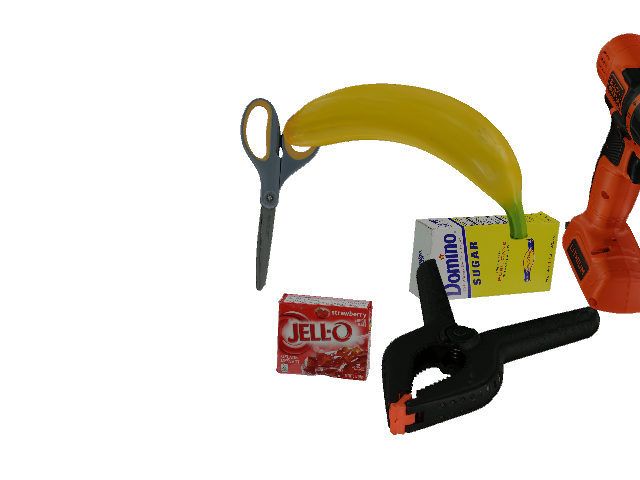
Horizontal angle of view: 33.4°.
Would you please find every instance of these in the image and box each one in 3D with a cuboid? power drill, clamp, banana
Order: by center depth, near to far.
[{"bbox_3d":[0.055,-0.066,0.690,0.198,0.070,0.037,27,13,34],"label":"banana"},{"bbox_3d":[0.238,-0.039,0.801,0.057,0.188,0.184,3,35,-4],"label":"power drill"},{"bbox_3d":[0.104,0.082,0.854,0.165,0.036,0.209,21,38,35],"label":"clamp"}]

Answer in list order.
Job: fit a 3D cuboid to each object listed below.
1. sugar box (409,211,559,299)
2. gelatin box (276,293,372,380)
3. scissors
[{"bbox_3d":[0.195,0.019,1.269,0.176,0.093,0.048,-5,20,-24],"label":"sugar box"},{"bbox_3d":[0.003,0.092,1.021,0.089,0.073,0.030,5,15,8],"label":"gelatin box"},{"bbox_3d":[-0.036,-0.053,1.119,0.096,0.202,0.016,-8,-8,-10],"label":"scissors"}]
